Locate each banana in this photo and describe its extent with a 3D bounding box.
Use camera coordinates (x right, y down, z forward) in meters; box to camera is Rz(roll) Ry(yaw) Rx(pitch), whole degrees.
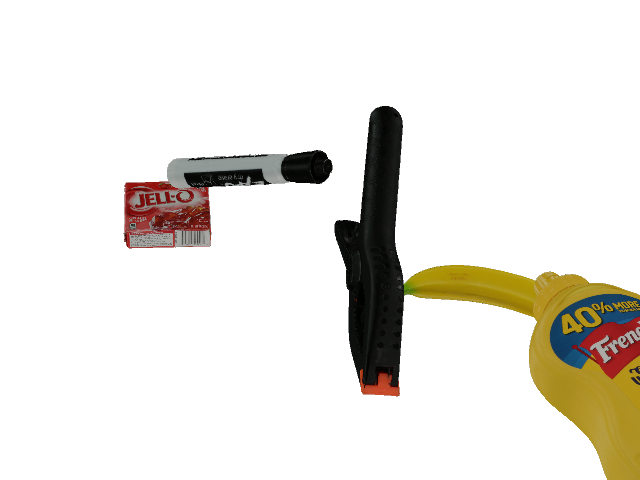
[{"bbox_3d":[0.175,0.057,1.104,0.198,0.037,0.069,7,41,12],"label":"banana"}]

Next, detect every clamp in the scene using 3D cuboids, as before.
[{"bbox_3d":[0.041,0.015,0.805,0.036,0.210,0.165,4,-41,-8],"label":"clamp"}]

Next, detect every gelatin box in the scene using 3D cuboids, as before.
[{"bbox_3d":[-0.160,-0.028,1.117,0.089,0.073,0.030,-1,-43,-8],"label":"gelatin box"}]

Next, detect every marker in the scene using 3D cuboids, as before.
[{"bbox_3d":[-0.043,-0.041,0.629,0.121,0.020,0.020,1,0,39],"label":"marker"}]

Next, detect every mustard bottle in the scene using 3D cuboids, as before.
[{"bbox_3d":[0.177,0.077,0.620,0.096,0.058,0.192,-14,35,-13],"label":"mustard bottle"}]
